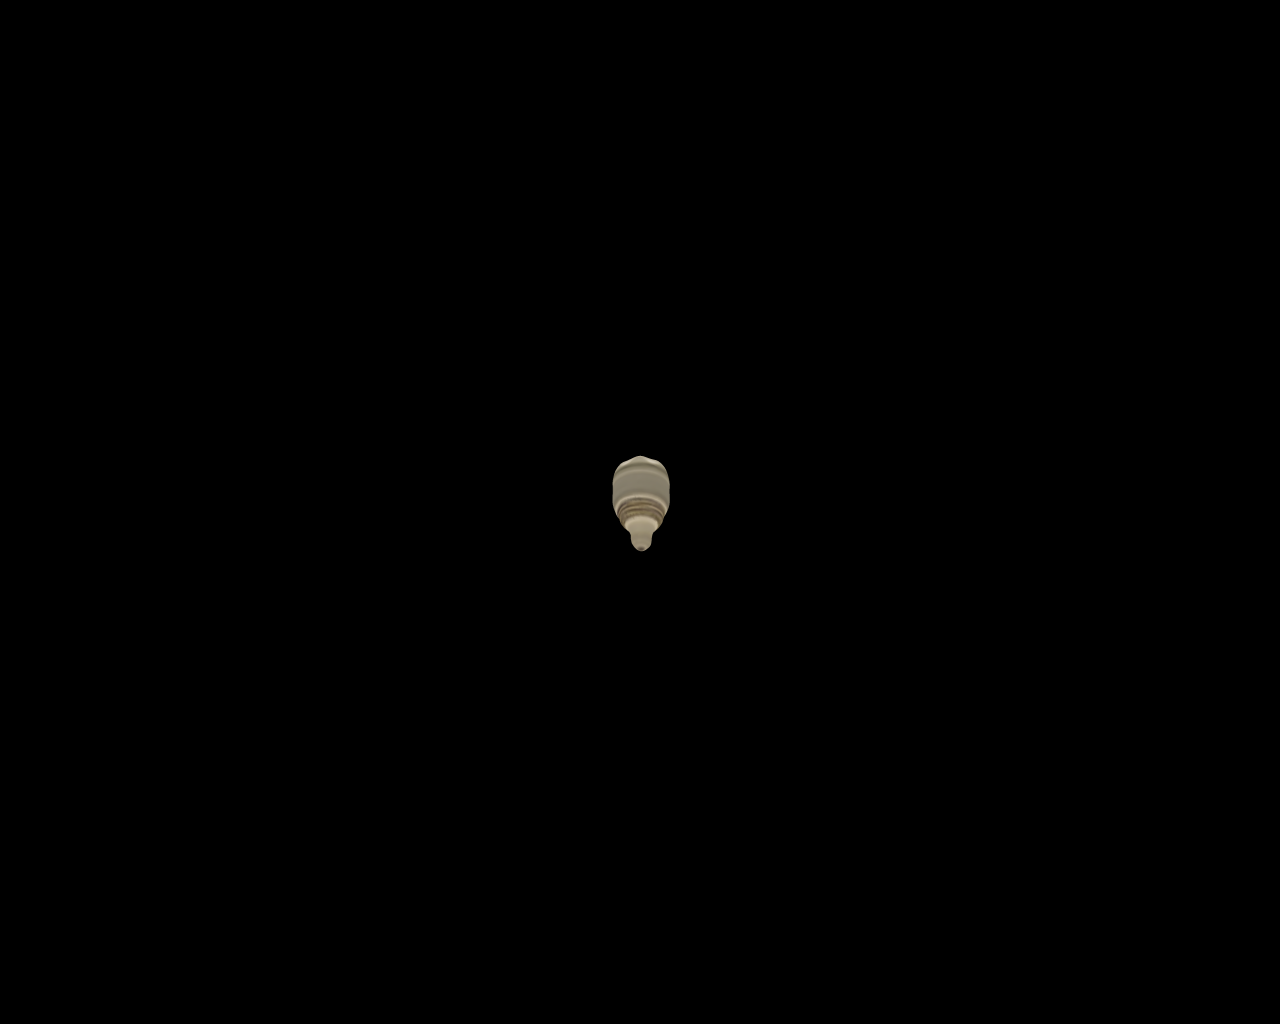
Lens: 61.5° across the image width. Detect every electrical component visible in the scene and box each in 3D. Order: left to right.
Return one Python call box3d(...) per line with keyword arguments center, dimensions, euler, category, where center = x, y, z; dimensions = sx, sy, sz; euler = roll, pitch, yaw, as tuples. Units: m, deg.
box3d(center=(0.001, -0.003, 0.650), dimensions=(0.035, 0.061, 0.035), euler=(0, -35, 0), category="electrical component")
